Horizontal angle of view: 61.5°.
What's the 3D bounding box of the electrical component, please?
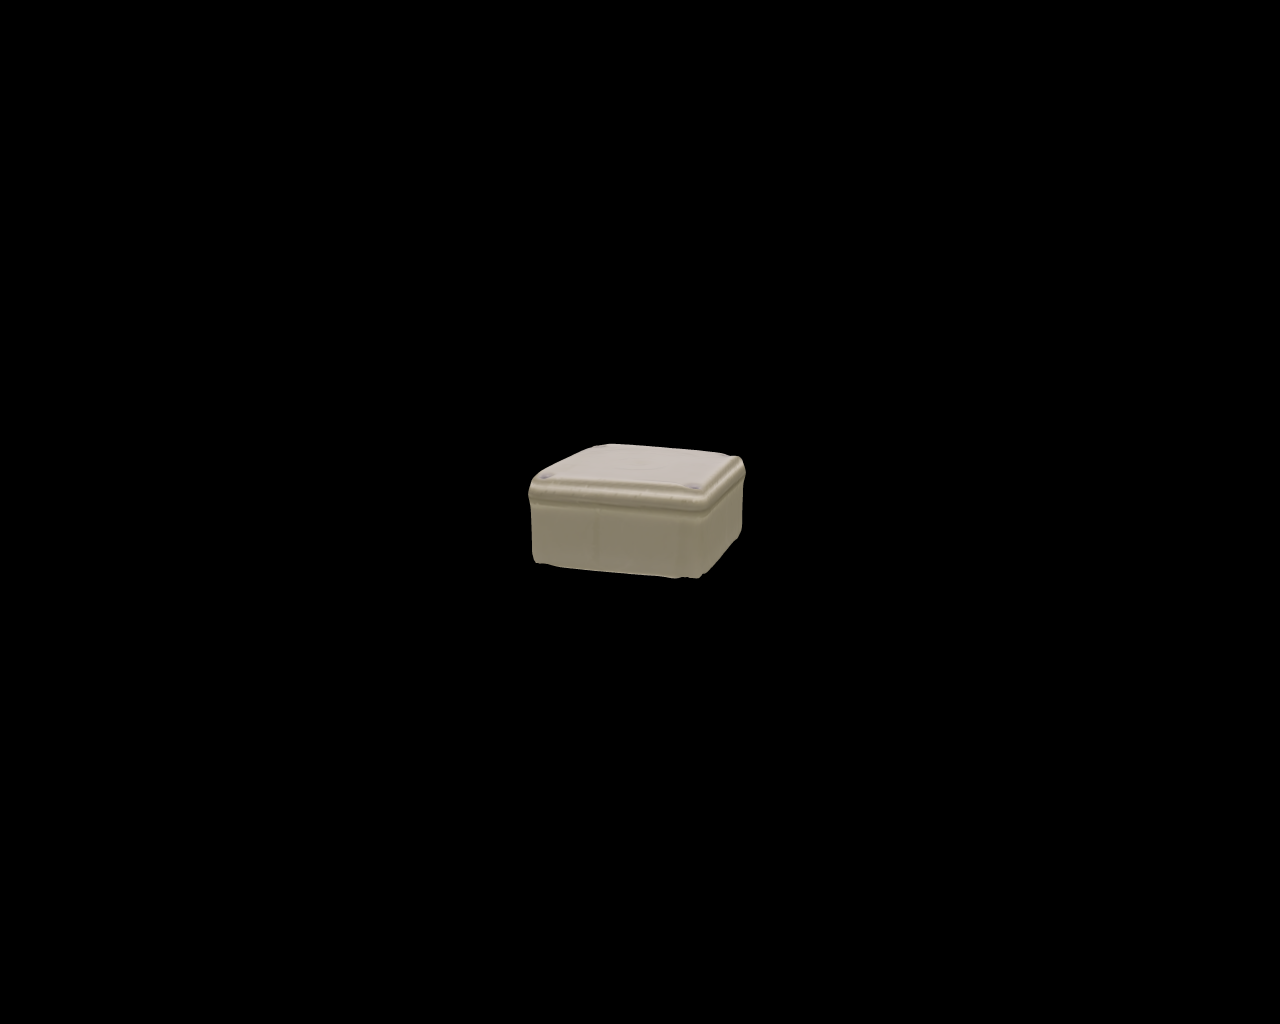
[{"bbox_3d":[0.001,-0.003,0.650,0.109,0.056,0.109,5,16,18],"label":"electrical component"}]
